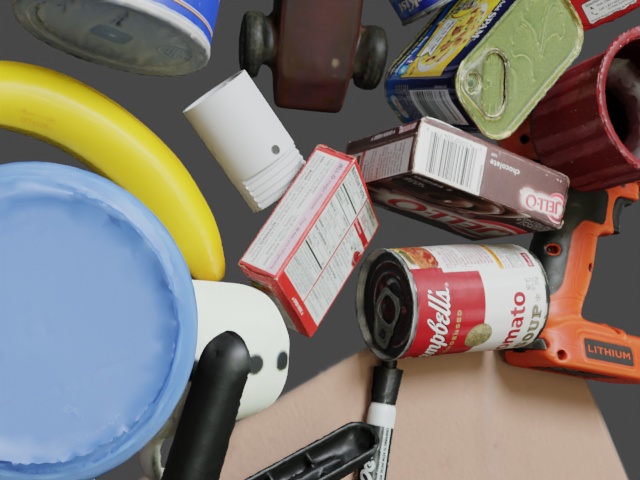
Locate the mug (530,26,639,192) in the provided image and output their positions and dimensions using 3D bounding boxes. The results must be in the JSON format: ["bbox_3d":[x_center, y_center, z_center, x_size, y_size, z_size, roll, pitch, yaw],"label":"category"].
[{"bbox_3d":[0.195,-0.076,0.666,0.117,0.082,0.093,-3,83,-24],"label":"mug"}]

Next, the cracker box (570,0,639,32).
[{"bbox_3d":[0.158,-0.258,0.695,0.213,0.072,0.164,57,36,-11],"label":"cracker box"}]

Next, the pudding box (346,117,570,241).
[{"bbox_3d":[0.081,-0.034,0.655,0.113,0.090,0.039,21,75,-25],"label":"pudding box"}]

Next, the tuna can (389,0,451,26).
[{"bbox_3d":[0.080,-0.171,0.669,0.086,0.086,0.034,-38,102,-26],"label":"tuna can"}]

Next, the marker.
[{"bbox_3d":[0.034,0.133,0.655,0.020,0.020,0.121,14,79,-27],"label":"marker"}]

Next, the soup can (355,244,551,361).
[{"bbox_3d":[0.082,0.037,0.661,0.102,0.069,0.068,-2,87,-28],"label":"soup can"}]

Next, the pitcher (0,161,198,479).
[{"bbox_3d":[-0.129,0.046,0.448,0.149,0.243,0.145,29,76,-17],"label":"pitcher"}]

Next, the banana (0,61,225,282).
[{"bbox_3d":[-0.126,-0.044,0.578,0.197,0.037,0.069,28,91,-22],"label":"banana"}]

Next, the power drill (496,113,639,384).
[{"bbox_3d":[0.197,0.002,0.734,0.184,0.057,0.187,10,78,-23],"label":"power drill"}]

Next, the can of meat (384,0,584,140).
[{"bbox_3d":[0.099,-0.112,0.667,0.102,0.084,0.057,-49,118,-17],"label":"can of meat"}]

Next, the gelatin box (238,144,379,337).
[{"bbox_3d":[-0.004,0.001,0.620,0.089,0.030,0.073,-58,151,-19],"label":"gelatin box"}]

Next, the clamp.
[{"bbox_3d":[-0.061,0.153,0.563,0.210,0.036,0.164,-53,141,4],"label":"clamp"}]

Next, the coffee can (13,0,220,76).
[{"bbox_3d":[-0.094,-0.171,0.566,0.102,0.103,0.140,17,78,-26],"label":"coffee can"}]
